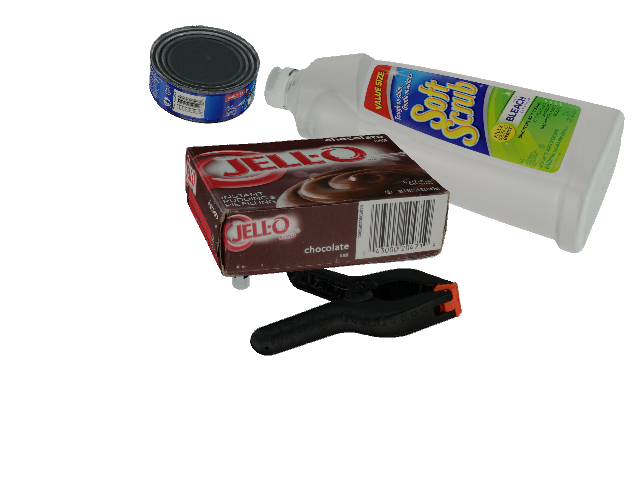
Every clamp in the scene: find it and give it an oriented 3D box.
[{"bbox_3d":[0.027,0.058,0.882,0.172,0.039,0.120,-1,36,28],"label":"clamp"}]

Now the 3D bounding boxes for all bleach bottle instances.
[{"bbox_3d":[0.074,-0.074,0.744,0.251,0.102,0.068,17,-35,20],"label":"bleach bottle"}]

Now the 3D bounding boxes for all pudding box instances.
[{"bbox_3d":[-0.005,-0.021,0.531,0.113,0.039,0.090,-4,25,-17],"label":"pudding box"}]

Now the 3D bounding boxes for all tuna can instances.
[{"bbox_3d":[-0.092,-0.131,0.843,0.086,0.086,0.034,0,-44,-12],"label":"tuna can"}]

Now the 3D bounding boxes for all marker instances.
[{"bbox_3d":[-0.082,0.001,1.095,0.020,0.121,0.020,2,41,-2],"label":"marker"}]
